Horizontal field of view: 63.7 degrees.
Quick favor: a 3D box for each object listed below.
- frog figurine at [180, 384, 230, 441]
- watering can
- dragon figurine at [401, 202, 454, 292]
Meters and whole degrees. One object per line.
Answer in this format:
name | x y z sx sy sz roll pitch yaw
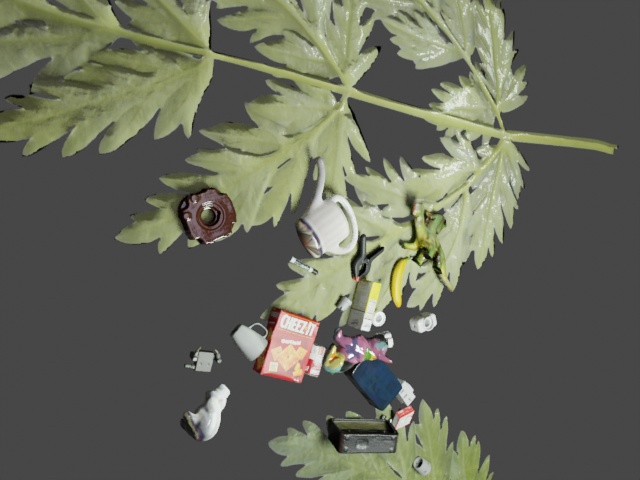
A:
frog figurine | -0.330 0.524 1.559 0.161 0.124 0.134 -28 139 -36
watering can | 0.005 -0.088 1.753 0.227 0.104 0.343 -36 109 -25
dragon figurine | 0.458 0.003 2.039 0.404 0.122 0.247 46 61 -33
